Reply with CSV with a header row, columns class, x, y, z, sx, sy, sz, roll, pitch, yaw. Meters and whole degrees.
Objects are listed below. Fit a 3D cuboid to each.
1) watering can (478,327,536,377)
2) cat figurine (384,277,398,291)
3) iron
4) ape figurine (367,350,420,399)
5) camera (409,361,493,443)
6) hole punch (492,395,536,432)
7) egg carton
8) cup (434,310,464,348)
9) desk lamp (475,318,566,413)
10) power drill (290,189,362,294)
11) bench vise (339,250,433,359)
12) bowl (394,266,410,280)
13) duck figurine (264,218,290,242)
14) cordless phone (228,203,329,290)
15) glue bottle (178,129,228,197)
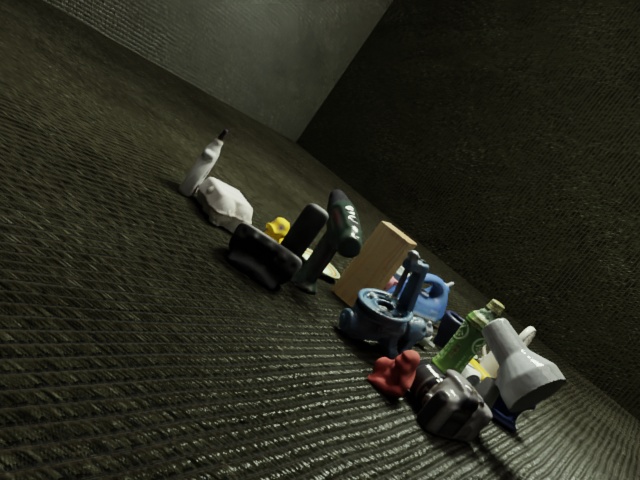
class,x,y,z,sx,sy,sz,roll,pitch,yaw
watering can,0.519,0.317,1.537,0.172,0.194,0.101,38,11,12
cat figurine,0.135,0.098,1.481,0.127,0.117,0.067,38,11,9
iron,0.291,0.151,1.668,0.259,0.141,0.118,25,16,-45
ape figurine,0.141,0.233,1.018,0.076,0.092,0.077,28,14,-34
camera,0.232,0.285,1.055,0.144,0.100,0.136,27,14,-37
hole punch,0.423,0.365,1.319,0.109,0.091,0.101,34,11,-8
egg carton,-0.217,-0.080,1.287,0.108,0.069,0.150,26,15,-41
cup,0.354,0.250,1.573,0.092,0.095,0.117,33,12,-15
desk lamp,0.342,0.275,1.131,0.118,0.213,0.202,23,17,-48
power drill,0.012,0.005,1.264,0.076,0.208,0.229,31,12,-25
bench vise,0.165,0.129,1.185,0.208,0.219,0.121,24,17,-47
bowl,0.196,0.095,1.787,0.167,0.074,0.167,35,11,-8
duck figurine,-0.100,-0.010,1.307,0.077,0.086,0.105,42,13,29
cordless phone,-0.081,-0.011,1.114,0.148,0.185,0.094,34,11,-9
glue bottle,-0.258,-0.178,1.297,0.037,0.173,0.078,34,11,-11
